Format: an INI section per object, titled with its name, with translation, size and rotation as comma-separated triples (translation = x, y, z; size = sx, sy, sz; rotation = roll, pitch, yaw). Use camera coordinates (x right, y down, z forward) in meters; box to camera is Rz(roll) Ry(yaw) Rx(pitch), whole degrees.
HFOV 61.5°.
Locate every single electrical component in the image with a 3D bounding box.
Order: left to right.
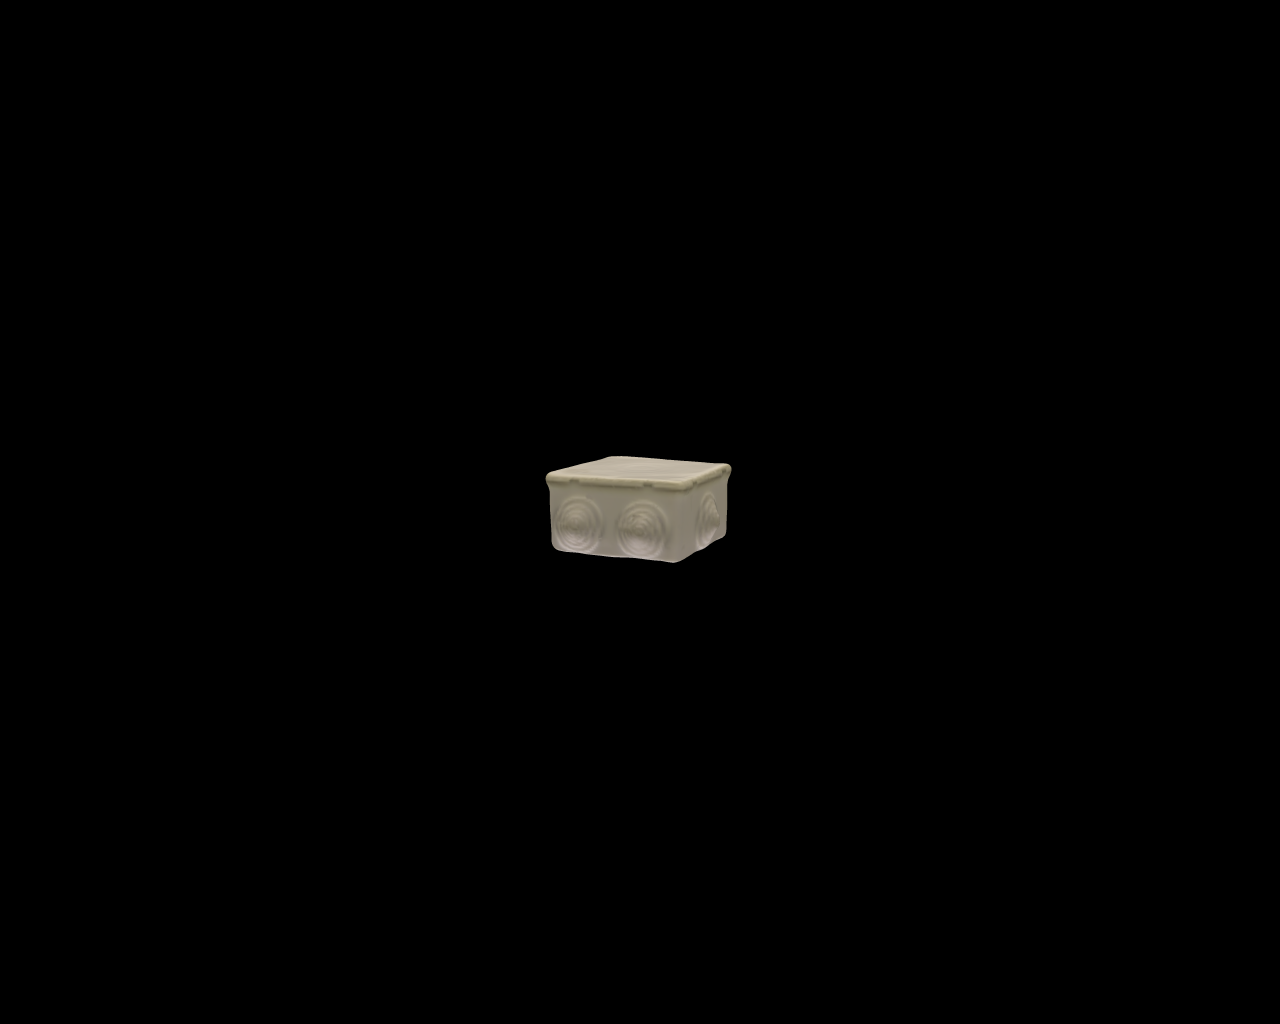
[electrical component]
translation = 0.001, -0.003, 0.650
size = 0.100, 0.048, 0.100
rotation = 5, 12, 24
